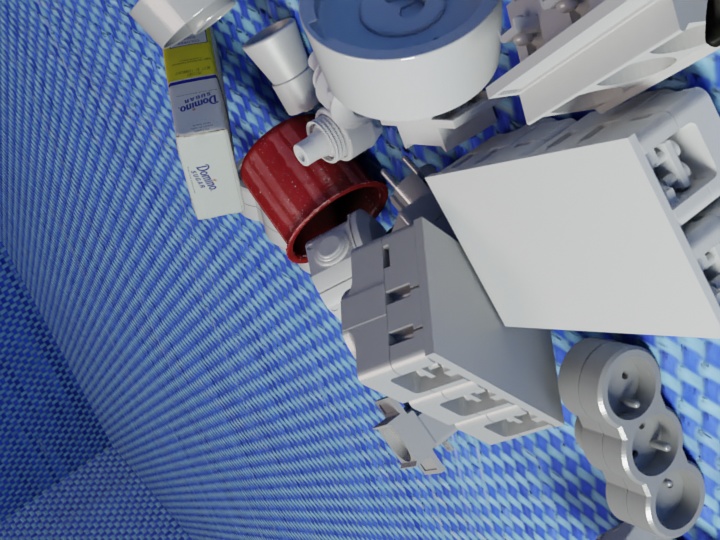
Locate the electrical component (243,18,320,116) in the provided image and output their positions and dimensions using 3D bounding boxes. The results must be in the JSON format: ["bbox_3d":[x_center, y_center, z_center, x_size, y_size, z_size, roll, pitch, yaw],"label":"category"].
[{"bbox_3d":[-0.053,-0.149,0.802,0.044,0.044,0.065,13,138,60],"label":"electrical component"}]

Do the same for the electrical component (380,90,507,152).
[{"bbox_3d":[0.045,-0.110,0.653,0.081,0.042,0.063,15,134,58],"label":"electrical component"}]

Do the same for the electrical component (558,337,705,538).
[{"bbox_3d":[0.164,0.105,0.696,0.074,0.052,0.138,11,131,60],"label":"electrical component"}]

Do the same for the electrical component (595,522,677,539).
[{"bbox_3d":[0.185,0.228,0.771,0.048,0.099,0.099,38,156,8],"label":"electrical component"}]

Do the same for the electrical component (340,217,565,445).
[{"bbox_3d":[0.059,0.044,0.671,0.062,0.089,0.150,-23,145,31],"label":"electrical component"}]

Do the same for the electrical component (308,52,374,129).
[{"bbox_3d":[-0.013,-0.130,0.741,0.062,0.048,0.048,48,158,34],"label":"electrical component"}]

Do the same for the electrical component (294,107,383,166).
[{"bbox_3d":[-0.018,-0.097,0.774,0.043,0.062,0.043,45,156,26],"label":"electrical component"}]

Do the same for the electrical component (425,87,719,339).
[{"bbox_3d":[0.126,-0.027,0.576,0.105,0.060,0.186,60,158,-12],"label":"electrical component"}]

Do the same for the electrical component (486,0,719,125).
[{"bbox_3d":[0.114,-0.114,0.471,0.121,0.079,0.063,154,104,-68],"label":"electrical component"}]

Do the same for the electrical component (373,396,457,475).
[{"bbox_3d":[0.054,0.140,0.963,0.081,0.064,0.042,55,157,0],"label":"electrical component"}]

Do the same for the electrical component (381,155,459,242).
[{"bbox_3d":[0.046,-0.044,0.712,0.076,0.066,0.047,50,158,15],"label":"electrical component"}]

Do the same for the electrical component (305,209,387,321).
[{"bbox_3d":[0.000,0.000,0.789,0.080,0.051,0.080,55,-163,-26],"label":"electrical component"}]

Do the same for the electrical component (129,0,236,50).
[{"bbox_3d":[-0.125,-0.211,0.792,0.064,0.099,0.099,53,159,-9],"label":"electrical component"}]

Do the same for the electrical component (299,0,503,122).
[{"bbox_3d":[0.026,-0.128,0.584,0.108,0.108,0.060,40,160,34],"label":"electrical component"}]

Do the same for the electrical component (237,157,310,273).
[{"bbox_3d":[-0.058,-0.040,0.953,0.138,0.052,0.073,41,154,32],"label":"electrical component"}]
